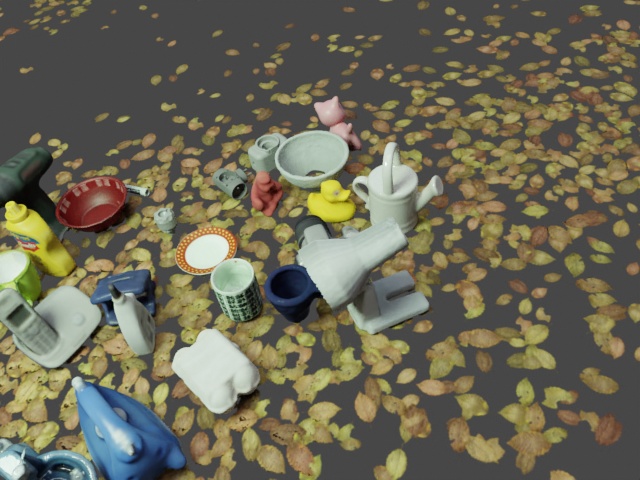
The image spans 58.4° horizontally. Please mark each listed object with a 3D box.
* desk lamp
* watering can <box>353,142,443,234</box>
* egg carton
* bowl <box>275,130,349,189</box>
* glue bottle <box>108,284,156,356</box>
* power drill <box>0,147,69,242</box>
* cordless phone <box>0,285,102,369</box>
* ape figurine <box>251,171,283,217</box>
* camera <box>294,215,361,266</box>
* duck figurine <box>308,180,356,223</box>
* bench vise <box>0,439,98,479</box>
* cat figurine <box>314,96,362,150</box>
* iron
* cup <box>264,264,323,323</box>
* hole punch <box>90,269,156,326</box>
[{"bbox_3d":[0.077,0.061,0.982,0.203,0.214,0.117,-22,49,-10],"label":"desk lamp"},{"bbox_3d":[0.152,-0.108,1.132,0.173,0.194,0.101,-8,48,2],"label":"watering can"},{"bbox_3d":[-0.176,0.222,0.977,0.149,0.069,0.107,34,62,32],"label":"egg carton"},{"bbox_3d":[-0.014,-0.168,1.291,0.167,0.075,0.167,-4,48,5],"label":"bowl"},{"bbox_3d":[-0.336,0.131,1.013,0.037,0.173,0.078,-10,48,0],"label":"glue bottle"},{"bbox_3d":[-0.620,-0.078,1.217,0.075,0.209,0.229,0,49,10],"label":"power drill"},{"bbox_3d":[-0.493,0.130,1.030,0.094,0.185,0.148,17,54,23],"label":"cordless phone"},{"bbox_3d":[-0.119,-0.110,1.245,0.078,0.092,0.076,-26,50,-13],"label":"ape figurine"},{"bbox_3d":[0.010,0.004,1.119,0.143,0.101,0.136,-17,49,-6],"label":"camera"},{"bbox_3d":[0.022,-0.090,1.210,0.104,0.086,0.077,10,51,18],"label":"duck figurine"},{"bbox_3d":[-0.413,0.345,0.806,0.207,0.220,0.121,8,51,15],"label":"bench vise"},{"bbox_3d":[0.041,-0.279,1.351,0.067,0.118,0.127,-29,51,-16],"label":"cat figurine"},{"bbox_3d":[-0.330,0.285,0.898,0.257,0.142,0.119,33,61,31],"label":"iron"},{"bbox_3d":[-0.035,0.106,1.040,0.117,0.095,0.091,3,49,11],"label":"cup"},{"bbox_3d":[-0.379,0.098,1.104,0.108,0.091,0.101,-14,48,-3],"label":"hole punch"}]
